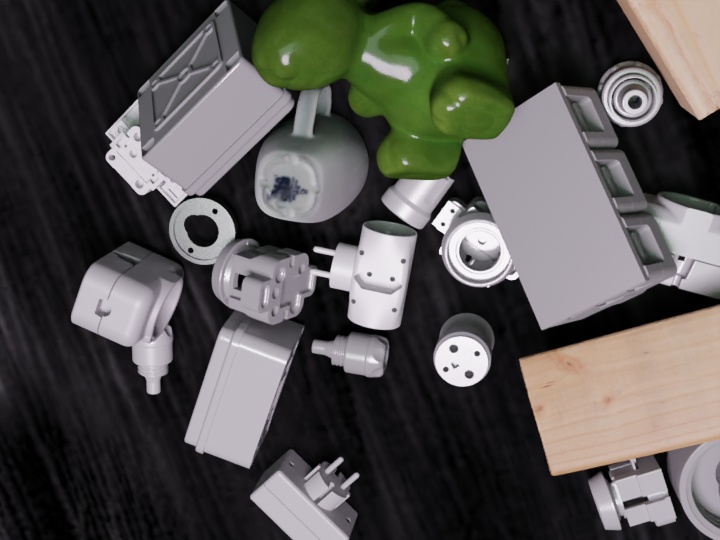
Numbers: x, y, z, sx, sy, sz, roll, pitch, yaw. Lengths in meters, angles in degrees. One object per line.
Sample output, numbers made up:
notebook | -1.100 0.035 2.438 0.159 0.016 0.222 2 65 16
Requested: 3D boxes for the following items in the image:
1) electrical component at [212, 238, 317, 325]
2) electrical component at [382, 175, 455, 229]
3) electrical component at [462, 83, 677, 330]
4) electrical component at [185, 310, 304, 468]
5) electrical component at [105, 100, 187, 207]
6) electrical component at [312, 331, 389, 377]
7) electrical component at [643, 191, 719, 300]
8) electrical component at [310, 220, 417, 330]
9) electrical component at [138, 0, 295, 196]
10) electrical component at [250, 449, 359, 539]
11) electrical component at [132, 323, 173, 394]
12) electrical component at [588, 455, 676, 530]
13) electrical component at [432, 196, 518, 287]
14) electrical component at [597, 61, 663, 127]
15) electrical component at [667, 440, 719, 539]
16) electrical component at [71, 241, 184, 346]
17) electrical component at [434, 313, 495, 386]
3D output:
electrical component | -0.080 0.007 0.854 0.057 0.078 0.058 17 109 27
electrical component | 0.046 -0.061 0.828 0.040 0.040 0.046 37 103 -1
electrical component | 0.150 -0.045 0.770 0.089 0.062 0.150 -31 75 38
electrical component | -0.094 0.093 0.875 0.057 0.078 0.113 20 108 1
electrical component | -0.164 -0.090 0.845 0.042 0.064 0.081 -42 94 19
electrical component | -0.008 0.067 0.875 0.061 0.035 0.035 9 107 10
electrical component | 0.239 -0.021 0.796 0.095 0.053 0.059 16 107 6
electrical component | 0.000 0.000 0.850 0.079 0.043 0.077 12 107 7
electrical component | -0.110 -0.128 0.797 0.109 0.108 0.056 -41 125 18
electrical component | -0.034 0.187 0.906 0.083 0.047 0.076 45 108 -4
electrical component | -0.175 0.075 0.907 0.035 0.035 0.061 5 108 9
electrical component | 0.216 0.179 0.861 0.055 0.048 0.066 -19 101 7
electrical component | 0.093 -0.020 0.821 0.078 0.057 0.058 35 108 -1
electrical component | 0.195 -0.124 0.771 0.048 0.062 0.048 3 106 9
electrical component | 0.296 0.162 0.832 0.108 0.060 0.108 3 106 10
electrical component | -0.181 0.020 0.861 0.059 0.095 0.053 24 108 3
electrical component | 0.082 0.063 0.847 0.045 0.055 0.045 3 106 10
